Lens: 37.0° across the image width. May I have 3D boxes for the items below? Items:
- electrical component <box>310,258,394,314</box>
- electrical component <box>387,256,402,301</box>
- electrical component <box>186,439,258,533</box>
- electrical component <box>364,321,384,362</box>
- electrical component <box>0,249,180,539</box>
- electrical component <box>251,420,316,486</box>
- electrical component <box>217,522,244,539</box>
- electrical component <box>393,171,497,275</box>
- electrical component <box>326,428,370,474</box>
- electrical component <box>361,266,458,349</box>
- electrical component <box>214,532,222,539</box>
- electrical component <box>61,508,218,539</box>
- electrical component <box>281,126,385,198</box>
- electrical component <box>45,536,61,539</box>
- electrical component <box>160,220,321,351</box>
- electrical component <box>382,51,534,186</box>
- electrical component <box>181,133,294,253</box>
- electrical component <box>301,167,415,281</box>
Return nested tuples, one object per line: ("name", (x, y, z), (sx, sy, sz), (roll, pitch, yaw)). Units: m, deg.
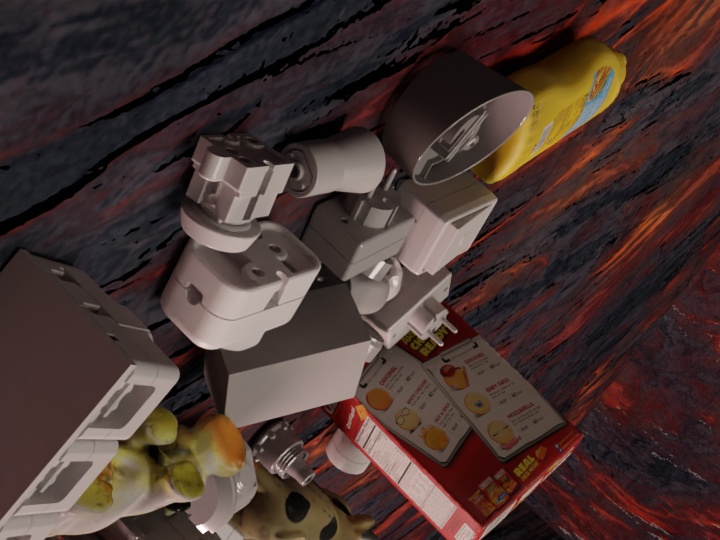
("electrical component", (0.000, 0.000, 0.851), (0.079, 0.043, 0.077), (-53, 160, 13))
("electrical component", (0.019, 0.011, 0.927), (0.035, 0.035, 0.061), (-42, 162, -16))
("electrical component", (-0.124, 0.165, 0.851), (0.080, 0.080, 0.051), (-56, 165, 22))
("electrical component", (-0.011, 0.073, 0.967), (0.055, 0.045, 0.045), (-52, 161, 9))
("electrical component", (-0.177, 0.078, 0.553), (0.150, 0.089, 0.062), (-50, 161, 5))
("electrical component", (-0.069, 0.176, 1.015), (0.048, 0.062, 0.048), (-41, 160, -19))
("electrical component", (-0.157, 0.243, 0.974), (0.065, 0.047, 0.076), (-54, 133, -19))
("electrical component", (0.068, -0.043, 0.887), (0.096, 0.061, 0.061), (-25, 150, -48))
("electrical component", (0.024, 0.176, 1.228), (0.138, 0.052, 0.073), (-17, 145, -55))
("electrical component", (0.056, 0.039, 0.997), (0.083, 0.076, 0.047), (-41, 160, -19))
("electrical component", (-0.150, 0.234, 0.902), (0.061, 0.096, 0.061), (-48, 161, -3))
("electrical component", (-0.154, 0.196, 0.780), (0.079, 0.121, 0.063), (-28, 150, -44))
("electrical component", (-0.020, -0.067, 0.685), (0.065, 0.044, 0.044), (-16, 144, -48))
("electrical component", (-0.224, 0.222, 0.770), (0.042, 0.064, 0.081), (-48, 161, 5))
("electrical component", (-0.078, 0.011, 0.691), (0.095, 0.054, 0.059), (-18, 145, -55))
("electrical component", (0.066, -0.104, 0.760), (0.099, 0.064, 0.099), (-41, 160, -19))
("electrical component", (-0.073, -0.044, 0.610), (0.066, 0.048, 0.055), (-15, 135, -57))
("electrical component", (0.005, -0.042, 0.774), (0.066, 0.047, 0.076), (-28, 154, -44))
